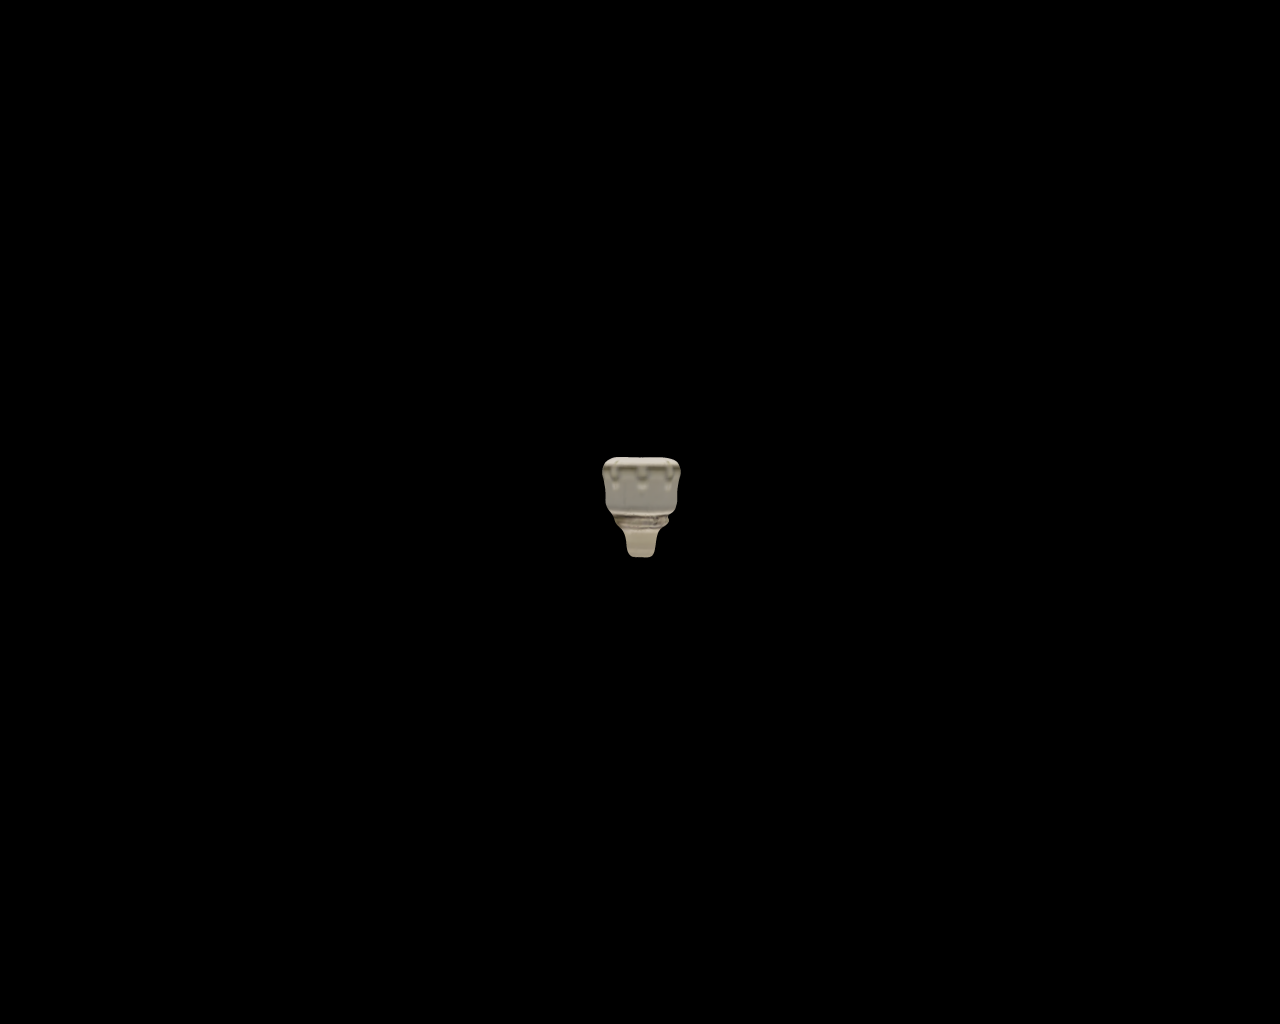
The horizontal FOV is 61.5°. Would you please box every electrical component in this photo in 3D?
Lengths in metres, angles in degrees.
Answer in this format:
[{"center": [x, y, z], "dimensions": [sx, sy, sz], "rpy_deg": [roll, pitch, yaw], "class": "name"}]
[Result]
[{"center": [0.001, -0.003, 0.650], "dimensions": [0.048, 0.062, 0.048], "rpy_deg": [0, 2, 0], "class": "electrical component"}]
